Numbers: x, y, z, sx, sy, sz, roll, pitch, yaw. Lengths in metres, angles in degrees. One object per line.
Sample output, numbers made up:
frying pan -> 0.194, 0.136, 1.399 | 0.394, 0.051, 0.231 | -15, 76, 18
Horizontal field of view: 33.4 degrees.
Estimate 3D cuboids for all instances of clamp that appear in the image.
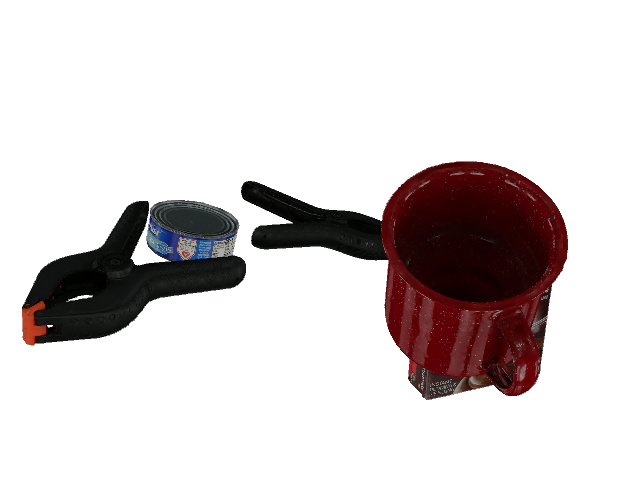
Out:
clamp -> 0.009, -0.010, 1.208 | 0.210, 0.036, 0.164 | 14, 21, -7
clamp -> -0.154, 0.022, 0.790 | 0.171, 0.039, 0.120 | -21, 38, -38

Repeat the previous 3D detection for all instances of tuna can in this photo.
tuna can -> -0.123, -0.007, 1.021 | 0.086, 0.034, 0.086 | 11, 22, -5

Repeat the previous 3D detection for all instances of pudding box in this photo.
pudding box -> 0.130, 0.074, 0.874 | 0.113, 0.090, 0.039 | -11, 30, -23

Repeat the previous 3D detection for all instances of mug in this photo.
mug -> 0.081, 0.028, 0.556 | 0.093, 0.117, 0.081 | -19, -34, -14
